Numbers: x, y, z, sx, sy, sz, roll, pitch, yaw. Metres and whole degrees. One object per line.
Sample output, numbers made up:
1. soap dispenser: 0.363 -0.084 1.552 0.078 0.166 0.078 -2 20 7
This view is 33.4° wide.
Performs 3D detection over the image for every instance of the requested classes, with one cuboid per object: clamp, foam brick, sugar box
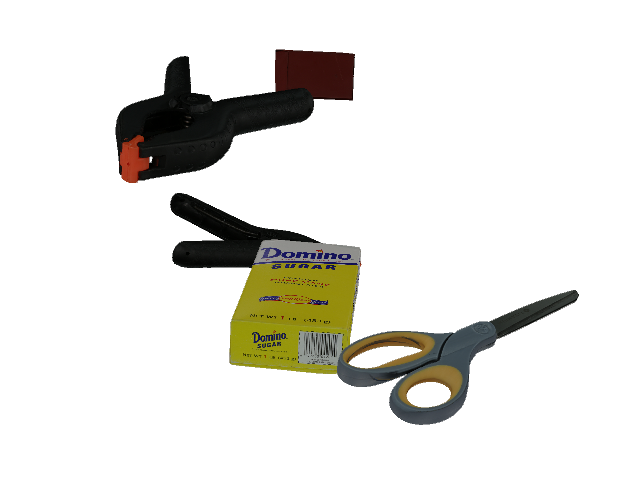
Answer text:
1. clamp: -0.060 0.012 1.091 0.210 0.036 0.164 17 19 -7
2. foam brick: -0.007 -0.181 1.165 0.078 0.051 0.053 0 11 -16
3. sugar box: -0.017 0.050 0.891 0.093 0.048 0.176 5 23 3
4. clamp: -0.096 -0.089 0.754 0.120 0.039 0.171 17 30 29

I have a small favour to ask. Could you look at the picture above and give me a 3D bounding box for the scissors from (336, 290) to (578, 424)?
1. scissors: 0.111 0.077 0.723 0.201 0.016 0.096 -9 34 -17
